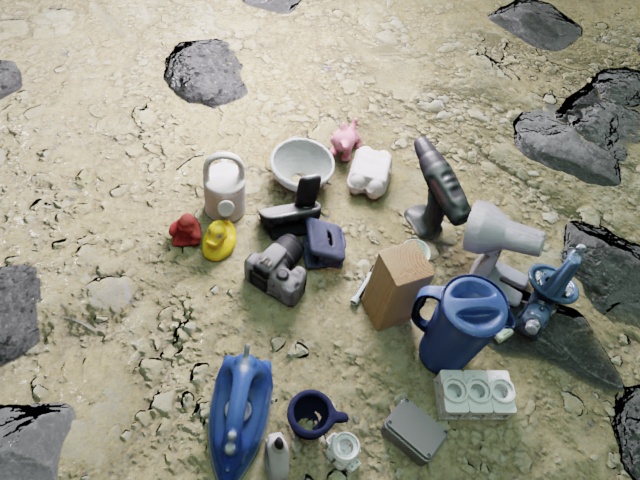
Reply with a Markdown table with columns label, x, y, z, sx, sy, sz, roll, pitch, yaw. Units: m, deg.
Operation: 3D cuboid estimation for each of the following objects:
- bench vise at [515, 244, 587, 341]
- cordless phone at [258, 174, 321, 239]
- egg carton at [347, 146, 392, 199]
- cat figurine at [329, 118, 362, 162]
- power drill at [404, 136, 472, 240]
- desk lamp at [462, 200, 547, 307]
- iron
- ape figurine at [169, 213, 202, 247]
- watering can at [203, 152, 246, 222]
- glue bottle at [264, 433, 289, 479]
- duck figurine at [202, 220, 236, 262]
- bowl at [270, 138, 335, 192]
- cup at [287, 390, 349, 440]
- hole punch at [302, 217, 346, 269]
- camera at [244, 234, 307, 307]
| label | x | y | z | sx | sy | sz | roll | pitch | yaw |
| --- | --- | --- | --- | --- | --- | --- | --- | --- | --- |
| bench vise | 0.522 | 0.118 | 1.266 | 0.121 | 0.220 | 0.207 | 16 | 55 | 3 |
| cordless phone | -0.067 | -0.092 | 1.346 | 0.148 | 0.185 | 0.094 | -14 | 59 | -16 |
| egg carton | 0.132 | -0.178 | 1.503 | 0.107 | 0.069 | 0.150 | 14 | 55 | 2 |
| cat figurine | 0.070 | -0.275 | 1.531 | 0.067 | 0.118 | 0.128 | 26 | 56 | 10 |
| power drill | 0.273 | -0.108 | 1.391 | 0.076 | 0.208 | 0.229 | -20 | 61 | -20 |
| desk lamp | 0.413 | 0.024 | 1.318 | 0.203 | 0.213 | 0.118 | 27 | 56 | 10 |
| iron | -0.154 | 0.327 | 1.073 | 0.118 | 0.141 | 0.258 | 7 | 55 | -3 |
| ape figurine | -0.308 | -0.028 | 1.324 | 0.077 | 0.092 | 0.076 | 32 | 58 | 14 |
| watering can | -0.221 | -0.129 | 1.343 | 0.101 | 0.194 | 0.172 | -22 | 61 | -21 |
| glue bottle | -0.077 | 0.382 | 1.028 | 0.037 | 0.173 | 0.078 | -10 | 58 | -14 |
| duck figurine | -0.234 | -0.013 | 1.328 | 0.077 | 0.086 | 0.105 | 21 | 56 | 6 |
| bowl | -0.048 | -0.179 | 1.475 | 0.167 | 0.075 | 0.167 | 4 | 55 | -5 |
| cup | -0.007 | 0.349 | 1.108 | 0.118 | 0.095 | 0.091 | 6 | 55 | -4 |
| hole punch | 0.012 | 0.005 | 1.348 | 0.101 | 0.091 | 0.108 | -3 | 56 | -10 |
| camera | -0.081 | 0.053 | 1.296 | 0.143 | 0.101 | 0.137 | 31 | 57 | 13 |
